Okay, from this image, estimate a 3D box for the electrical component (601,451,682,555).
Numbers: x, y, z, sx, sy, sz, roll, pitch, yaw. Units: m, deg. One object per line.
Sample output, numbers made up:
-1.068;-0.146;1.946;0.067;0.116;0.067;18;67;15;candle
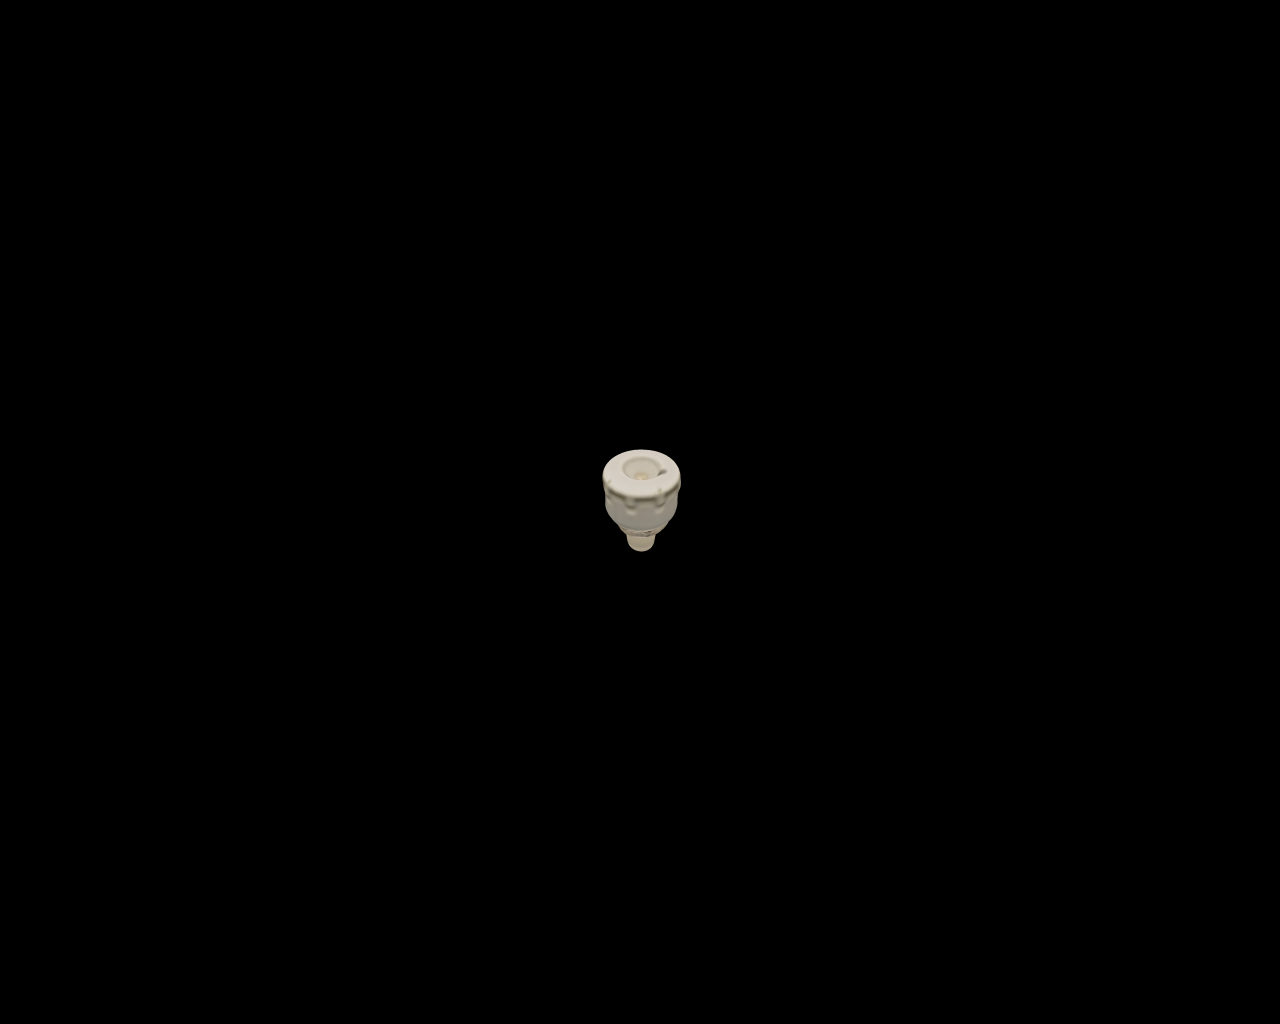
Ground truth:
0.001;-0.003;0.650;0.048;0.062;0.048;0;38;0;electrical component
